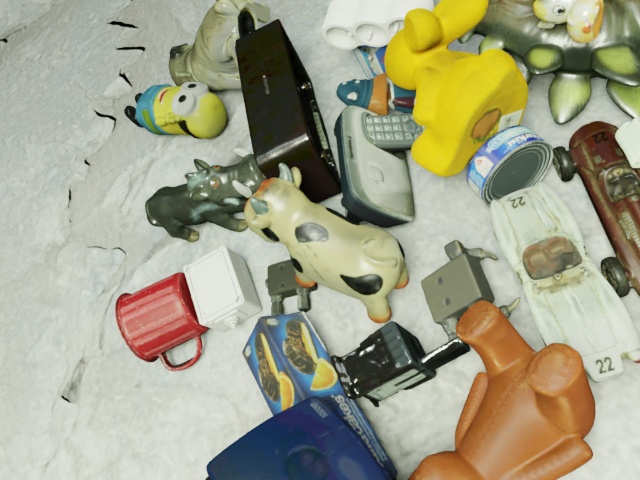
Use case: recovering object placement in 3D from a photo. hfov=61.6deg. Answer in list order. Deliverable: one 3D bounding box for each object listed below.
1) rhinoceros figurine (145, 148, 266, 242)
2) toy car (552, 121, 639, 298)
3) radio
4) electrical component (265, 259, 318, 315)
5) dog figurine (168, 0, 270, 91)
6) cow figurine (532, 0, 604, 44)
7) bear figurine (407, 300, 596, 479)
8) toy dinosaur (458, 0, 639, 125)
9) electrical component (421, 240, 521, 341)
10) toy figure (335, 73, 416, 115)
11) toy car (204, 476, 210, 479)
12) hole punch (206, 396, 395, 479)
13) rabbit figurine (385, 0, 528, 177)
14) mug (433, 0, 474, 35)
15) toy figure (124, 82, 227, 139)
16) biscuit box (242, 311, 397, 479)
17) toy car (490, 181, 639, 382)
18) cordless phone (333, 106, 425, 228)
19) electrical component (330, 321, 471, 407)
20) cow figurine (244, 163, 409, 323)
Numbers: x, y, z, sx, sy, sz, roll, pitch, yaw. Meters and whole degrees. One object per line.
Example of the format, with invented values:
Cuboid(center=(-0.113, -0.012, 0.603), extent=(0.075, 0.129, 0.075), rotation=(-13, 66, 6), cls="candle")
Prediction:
Cuboid(center=(-0.143, -0.061, 0.706), extent=(0.190, 0.112, 0.073), rotation=(-15, 56, 28), cls="rhinoceros figurine")
Cuboid(center=(0.295, -0.034, 0.515), extent=(0.089, 0.053, 0.202), rotation=(-15, 57, 14), cls="toy car")
Cuboid(center=(-0.041, -0.159, 0.694), extent=(0.073, 0.131, 0.230), rotation=(-20, 56, 13), cls="radio")
Cuboid(center=(-0.036, 0.046, 0.649), extent=(0.063, 0.021, 0.094), rotation=(-15, 59, 19), cls="electrical component")
Cuboid(center=(-0.173, -0.290, 0.813), extent=(0.191, 0.172, 0.121), rotation=(7, 56, 21), cls="dog figurine")
Cuboid(center=(0.241, -0.267, 0.527), extent=(0.098, 0.068, 0.167), rotation=(8, 69, 30), cls="cow figurine")
Cuboid(center=(0.127, 0.169, 0.443), extent=(0.196, 0.131, 0.120), rotation=(-42, 30, -5), cls="bear figurine")
Cuboid(center=(0.327, -0.224, 0.575), extent=(0.472, 0.105, 0.198), rotation=(1, 70, 21), cls="toy dinosaur")
Cuboid(center=(0.150, 0.052, 0.545), extent=(0.078, 0.045, 0.102), rotation=(-47, 45, 32), cls="electrical component")
Cuboid(center=(0.098, -0.182, 0.674), extent=(0.155, 0.064, 0.057), rotation=(-3, 104, 12), cls="toy figure")
Cuboid(center=(-0.070, 0.288, 0.480), extent=(0.109, 0.102, 0.162), rotation=(11, 24, 7), cls="toy car")
Cuboid(center=(-0.012, 0.191, 0.417), extent=(0.116, 0.092, 0.142), rotation=(-42, 50, -9), cls="hole punch")
Cuboid(center=(0.123, -0.174, 0.568), extent=(0.122, 0.162, 0.173), rotation=(-27, 52, -9), cls="rabbit figurine")
Cuboid(center=(0.177, -0.340, 0.703), extent=(0.081, 0.107, 0.110), rotation=(-42, 56, -2), cls="mug")
Cuboid(center=(-0.223, -0.201, 0.840), extent=(0.180, 0.089, 0.082), rotation=(6, 80, 38), cls="toy figure")
Cuboid(center=(-0.007, 0.165, 0.532), extent=(0.203, 0.059, 0.062), rotation=(54, 129, 36), cls="biscuit box")
Cuboid(center=(0.224, 0.035, 0.507), extent=(0.073, 0.056, 0.202), rotation=(-23, 56, 13), cls="toy car")
Cuboid(center=(0.112, -0.089, 0.625), extent=(0.184, 0.088, 0.146), rotation=(-6, 60, 2), cls="cordless phone")
Cuboid(center=(0.079, 0.112, 0.519), extent=(0.119, 0.074, 0.048), rotation=(-36, 54, 16), cls="electrical component")
Cuboid(center=(-0.001, -0.002, 0.575), extent=(0.195, 0.127, 0.085), rotation=(26, 60, 24), cls="cow figurine")
